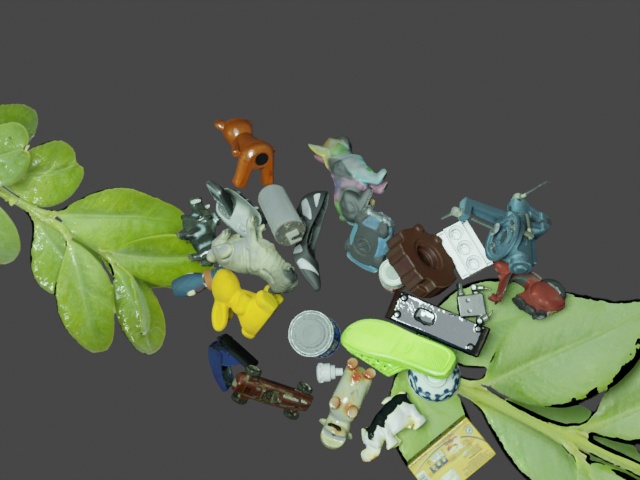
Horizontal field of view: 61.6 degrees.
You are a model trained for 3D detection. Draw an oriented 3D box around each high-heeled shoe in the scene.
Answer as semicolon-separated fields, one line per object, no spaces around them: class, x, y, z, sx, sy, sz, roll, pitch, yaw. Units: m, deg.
high-heeled shoe;-0.003;-0.004;1.325;0.145;0.086;0.249;-30;63;9

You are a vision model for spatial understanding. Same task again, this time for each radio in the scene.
radio;0.262;0.188;1.215;0.230;0.131;0.073;21;83;14

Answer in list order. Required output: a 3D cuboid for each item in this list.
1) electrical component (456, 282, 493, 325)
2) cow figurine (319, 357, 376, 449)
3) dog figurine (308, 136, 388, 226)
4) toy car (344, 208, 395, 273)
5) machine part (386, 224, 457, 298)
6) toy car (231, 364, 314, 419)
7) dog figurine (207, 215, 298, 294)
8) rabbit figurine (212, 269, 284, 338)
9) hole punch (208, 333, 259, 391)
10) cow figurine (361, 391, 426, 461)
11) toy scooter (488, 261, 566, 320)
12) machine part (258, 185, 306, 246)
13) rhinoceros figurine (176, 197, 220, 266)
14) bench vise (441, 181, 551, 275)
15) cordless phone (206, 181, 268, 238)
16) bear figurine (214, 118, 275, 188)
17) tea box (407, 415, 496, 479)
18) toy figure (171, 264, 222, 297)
electrical component;0.360;0.148;1.253;0.078;0.045;0.102;-1;76;8
cow figurine;0.056;0.377;1.222;0.086;0.127;0.195;22;67;12
dog figurine;0.053;-0.160;1.352;0.219;0.108;0.191;32;86;20
toy car;0.131;-0.012;1.297;0.109;0.161;0.103;28;38;23
machine part;0.232;0.047;1.218;0.056;0.179;0.179;-44;69;39
toy car;-0.106;0.353;1.232;0.202;0.053;0.089;26;96;-20
dog figurine;-0.160;0.064;1.266;0.172;0.121;0.190;-33;71;13
rabbit figurine;-0.196;0.147;1.313;0.173;0.122;0.162;41;109;-3
hole punch;-0.220;0.289;1.278;0.116;0.142;0.092;45;91;4
cow figurine;0.147;0.420;1.211;0.167;0.068;0.098;-35;68;-3
toy scooter;0.456;0.118;1.216;0.184;0.075;0.135;40;62;18
machine part;-0.097;-0.063;1.322;0.079;0.079;0.243;-30;43;2
rhinoceros figurine;-0.307;-0.024;1.387;0.112;0.073;0.190;-29;67;10
bench vise;0.407;-0.042;1.214;0.240;0.129;0.223;21;65;-10
cordless phone;-0.208;-0.080;1.334;0.147;0.184;0.089;41;82;16
bear figurine;-0.202;-0.237;1.419;0.196;0.120;0.131;43;131;41
tea box;0.285;0.475;1.175;0.169;0.068;0.098;-37;74;-2
toy figure;-0.300;0.103;1.371;0.155;0.058;0.064;-14;81;1
